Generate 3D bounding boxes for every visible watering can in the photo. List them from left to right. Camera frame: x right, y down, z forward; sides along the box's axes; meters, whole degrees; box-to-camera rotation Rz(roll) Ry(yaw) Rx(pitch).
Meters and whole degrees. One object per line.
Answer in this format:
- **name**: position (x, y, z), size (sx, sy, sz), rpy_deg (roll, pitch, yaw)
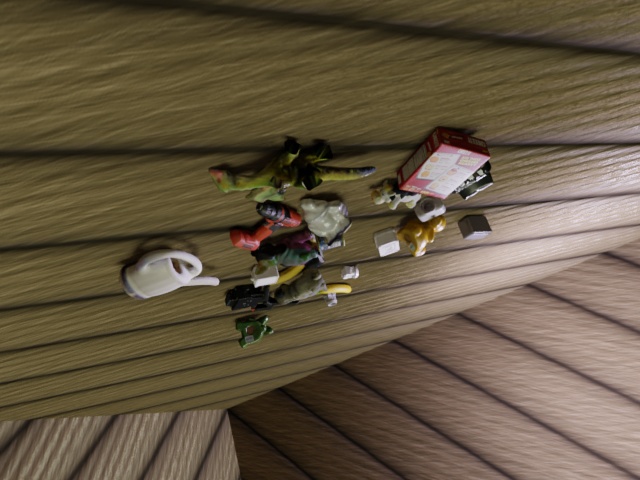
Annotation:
- **watering can**: position (-0.454, 0.114, 1.554), size (0.224, 0.106, 0.342), rpy_deg (-20, 156, 5)

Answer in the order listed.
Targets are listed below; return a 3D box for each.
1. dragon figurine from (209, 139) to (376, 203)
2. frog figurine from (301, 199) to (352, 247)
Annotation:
- **dragon figurine**: position (-0.078, -0.152, 1.311), size (0.410, 0.123, 0.240), rpy_deg (2, 166, -35)
- **frog figurine**: position (0.005, -0.077, 1.524), size (0.158, 0.125, 0.135), rpy_deg (37, 140, -18)
